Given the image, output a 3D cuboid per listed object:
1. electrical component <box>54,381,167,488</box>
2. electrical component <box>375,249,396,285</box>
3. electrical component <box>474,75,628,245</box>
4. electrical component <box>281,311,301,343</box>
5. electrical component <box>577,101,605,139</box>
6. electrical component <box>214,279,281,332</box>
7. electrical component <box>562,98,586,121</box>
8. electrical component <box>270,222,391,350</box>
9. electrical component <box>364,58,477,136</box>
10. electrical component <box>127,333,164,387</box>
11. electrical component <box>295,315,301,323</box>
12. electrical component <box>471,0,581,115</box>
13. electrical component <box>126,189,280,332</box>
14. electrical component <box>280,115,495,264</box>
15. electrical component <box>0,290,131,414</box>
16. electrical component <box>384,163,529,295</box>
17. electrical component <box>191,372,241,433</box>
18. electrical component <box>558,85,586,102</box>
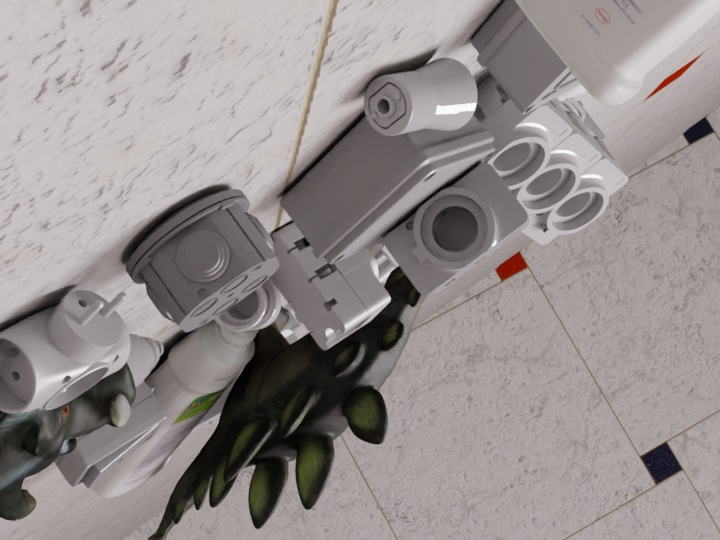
[{"bbox_3d":[-0.201,0.126,0.871,0.096,0.061,0.061,-31,171,-34],"label":"electrical component"},{"bbox_3d":[0.000,0.000,1.024,0.057,0.058,0.078,-38,168,3],"label":"electrical component"},{"bbox_3d":[0.134,-0.085,0.840,0.089,0.061,0.150,-39,142,20],"label":"electrical component"},{"bbox_3d":[-0.092,0.089,1.158,0.078,0.057,0.058,-33,172,-26],"label":"electrical component"},{"bbox_3d":[0.185,-0.123,1.103,0.113,0.057,0.078,-31,171,-35],"label":"electrical component"},{"bbox_3d":[-0.087,0.024,0.827,0.045,0.045,0.055,-37,173,7],"label":"electrical component"},{"bbox_3d":[0.177,-0.133,1.013,0.078,0.058,0.057,-37,175,4],"label":"electrical component"},{"bbox_3d":[-0.025,0.004,0.812,0.056,0.089,0.050,-32,171,-33],"label":"electrical component"},{"bbox_3d":[0.033,-0.100,0.631,0.065,0.044,0.044,-20,163,-49],"label":"electrical component"},{"bbox_3d":[-0.162,0.062,0.735,0.040,0.040,0.078,-40,172,24],"label":"electrical component"},{"bbox_3d":[-0.043,0.042,1.144,0.062,0.048,0.048,-16,160,-50],"label":"electrical component"},{"bbox_3d":[0.134,-0.155,0.676,0.113,0.057,0.078,-31,171,-38],"label":"electrical component"},{"bbox_3d":[-0.088,-0.005,0.613,0.080,0.051,0.080,-36,173,-5],"label":"electrical component"},{"bbox_3d":[0.020,-0.064,0.718,0.109,0.056,0.109,-41,171,32],"label":"electrical component"},{"bbox_3d":[-0.157,0.038,0.590,0.079,0.044,0.077,-40,172,29],"label":"electrical component"},{"bbox_3d":[0.067,-0.027,0.737,0.089,0.050,0.056,-37,173,7],"label":"electrical component"},{"bbox_3d":[-0.150,0.120,1.092,0.096,0.061,0.062,-30,175,15],"label":"electrical component"},{"bbox_3d":[0.170,-0.160,0.875,0.040,0.040,0.078,-31,171,-36],"label":"electrical component"}]
